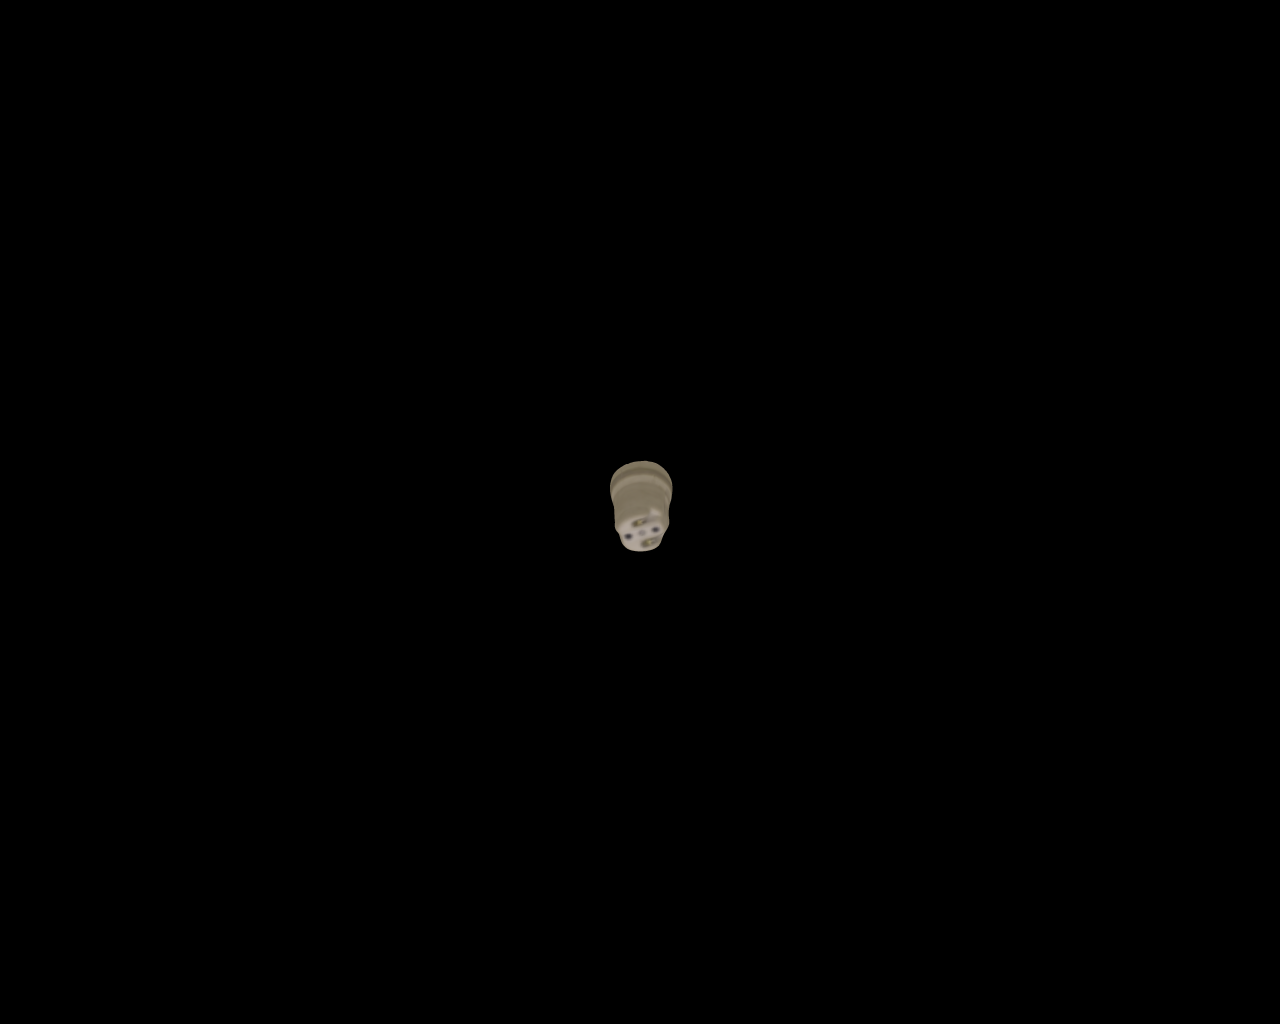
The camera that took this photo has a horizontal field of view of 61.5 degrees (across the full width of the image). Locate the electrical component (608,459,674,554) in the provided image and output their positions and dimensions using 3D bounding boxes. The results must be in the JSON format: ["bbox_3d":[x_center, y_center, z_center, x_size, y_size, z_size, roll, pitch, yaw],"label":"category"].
[{"bbox_3d":[0.001,-0.003,0.650,0.040,0.040,0.046,0,44,0],"label":"electrical component"}]
